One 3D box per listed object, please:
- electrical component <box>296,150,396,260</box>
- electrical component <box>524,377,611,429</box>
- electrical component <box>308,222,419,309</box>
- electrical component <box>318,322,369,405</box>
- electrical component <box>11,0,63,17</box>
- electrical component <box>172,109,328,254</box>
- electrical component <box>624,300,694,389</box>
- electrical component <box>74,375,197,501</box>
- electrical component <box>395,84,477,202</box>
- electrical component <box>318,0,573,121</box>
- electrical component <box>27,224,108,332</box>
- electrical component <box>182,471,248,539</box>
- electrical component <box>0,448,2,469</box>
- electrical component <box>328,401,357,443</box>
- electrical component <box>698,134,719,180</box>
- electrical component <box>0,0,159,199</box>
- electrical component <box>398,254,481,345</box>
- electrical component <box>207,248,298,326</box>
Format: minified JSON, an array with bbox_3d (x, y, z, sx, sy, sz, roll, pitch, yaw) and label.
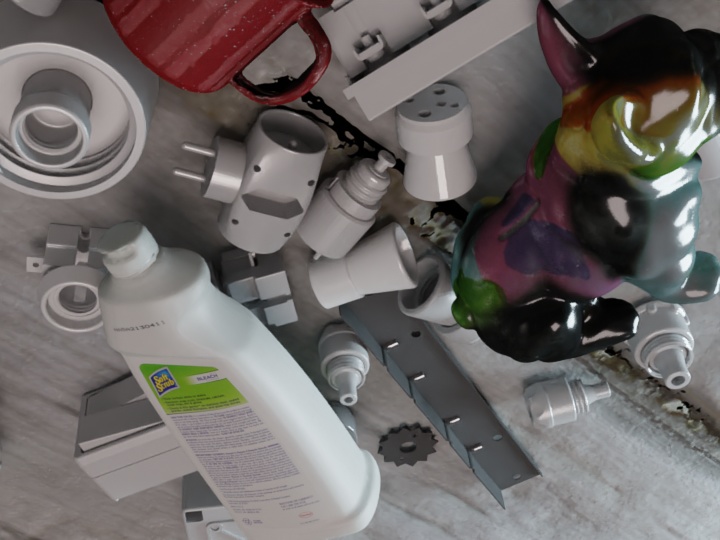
[{"bbox_3d":[-0.007,-0.042,0.656,0.040,0.040,0.078,27,122,-27],"label":"electrical component"},{"bbox_3d":[0.155,0.096,0.802,0.061,0.035,0.035,-14,131,1],"label":"electrical component"},{"bbox_3d":[0.000,0.000,0.694,0.065,0.044,0.044,-19,131,15],"label":"electrical component"},{"bbox_3d":[-0.010,0.066,0.735,0.035,0.061,0.035,-3,131,-4],"label":"electrical component"},{"bbox_3d":[-0.151,-0.160,0.532,0.055,0.045,0.045,-36,126,21],"label":"electrical component"},{"bbox_3d":[-0.069,-0.056,0.633,0.079,0.043,0.077,14,127,-19],"label":"electrical component"},{"bbox_3d":[0.214,0.055,0.755,0.048,0.062,0.048,-4,131,-4],"label":"electrical component"},{"bbox_3d":[-0.146,0.108,0.753,0.096,0.061,0.061,-21,130,11],"label":"electrical component"},{"bbox_3d":[0.045,-0.075,0.631,0.045,0.045,0.055,-10,130,1],"label":"electrical component"},{"bbox_3d":[0.043,-0.138,0.560,0.121,0.078,0.063,-29,99,17],"label":"electrical component"},{"bbox_3d":[-0.173,0.005,0.664,0.066,0.055,0.048,5,130,-12],"label":"electrical component"},{"bbox_3d":[-0.080,0.193,0.839,0.109,0.056,0.108,-5,131,-4],"label":"electrical component"},{"bbox_3d":[-0.302,0.118,0.749,0.100,0.048,0.099,3,130,-10],"label":"electrical component"},{"bbox_3d":[-0.023,0.131,0.793,0.045,0.055,0.045,-4,131,-4],"label":"electrical component"},{"bbox_3d":[0.202,-0.089,0.643,0.040,0.040,0.078,-27,129,15],"label":"electrical component"},{"bbox_3d":[-0.165,-0.088,0.582,0.108,0.060,0.108,-4,131,-4],"label":"electrical component"},{"bbox_3d":[0.060,0.021,0.716,0.055,0.045,0.045,29,121,-29],"label":"electrical component"},{"bbox_3d":[-0.074,0.013,0.692,0.055,0.048,0.066,-15,132,-4],"label":"electrical component"}]
